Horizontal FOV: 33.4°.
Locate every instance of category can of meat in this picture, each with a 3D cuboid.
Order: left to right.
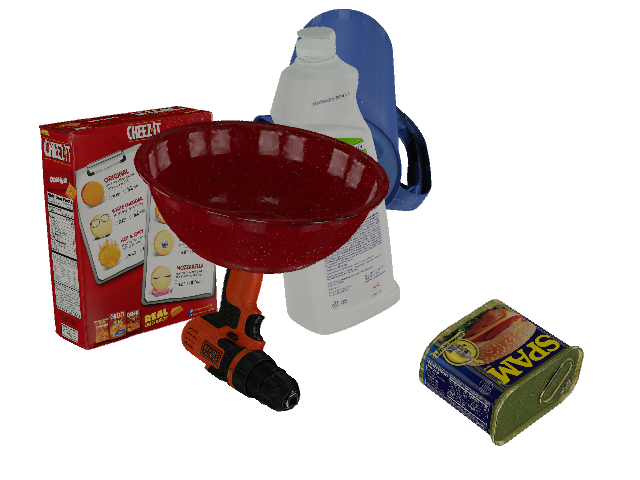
[{"bbox_3d":[0.140,0.100,0.840,0.101,0.057,0.084,-27,45,-31],"label":"can of meat"}]

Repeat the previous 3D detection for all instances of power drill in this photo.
[{"bbox_3d":[-0.067,0.075,1.174,0.185,0.188,0.057,27,11,40],"label":"power drill"}]

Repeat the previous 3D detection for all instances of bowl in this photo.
[{"bbox_3d":[-0.039,-0.024,0.683,0.162,0.055,0.162,6,25,-3],"label":"bowl"}]

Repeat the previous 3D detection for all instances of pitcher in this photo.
[{"bbox_3d":[0.027,-0.130,1.086,0.145,0.149,0.242,-12,36,15],"label":"pitcher"}]

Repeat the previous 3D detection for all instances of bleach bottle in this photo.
[{"bbox_3d":[0.011,-0.051,0.877,0.102,0.251,0.068,-24,33,-33],"label":"bleach bottle"}]

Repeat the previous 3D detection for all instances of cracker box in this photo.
[{"bbox_3d":[-0.187,-0.017,1.061,0.163,0.214,0.072,-15,21,-42],"label":"cracker box"}]
